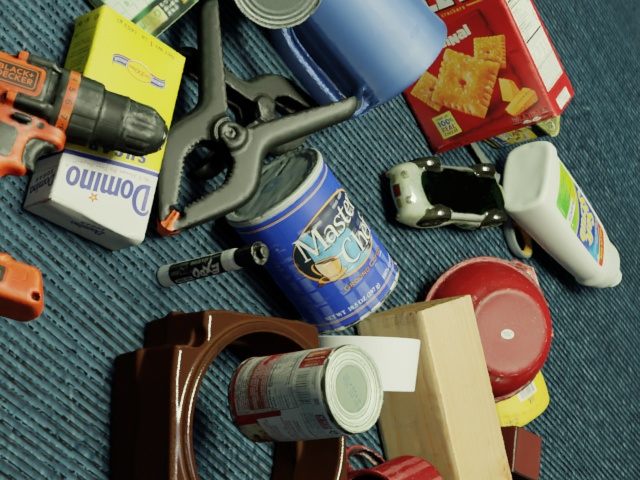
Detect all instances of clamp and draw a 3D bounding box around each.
[{"bbox_3d":[-0.070,-0.087,0.921,0.164,0.036,0.210,27,72,-8],"label":"clamp"},{"bbox_3d":[-0.066,-0.126,0.992,0.171,0.039,0.120,-18,99,-47],"label":"clamp"}]

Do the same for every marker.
[{"bbox_3d":[-0.087,0.020,0.866,0.020,0.121,0.020,16,67,-45],"label":"marker"}]

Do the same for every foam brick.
[{"bbox_3d":[0.192,0.234,1.159,0.051,0.078,0.053,30,61,-41],"label":"foam brick"}]

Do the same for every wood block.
[{"bbox_3d":[0.116,0.168,1.080,0.090,0.090,0.206,-13,90,-49],"label":"wood block"}]

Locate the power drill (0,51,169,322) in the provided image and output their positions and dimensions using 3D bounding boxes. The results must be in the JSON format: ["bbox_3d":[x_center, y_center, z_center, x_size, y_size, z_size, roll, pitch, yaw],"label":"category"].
[{"bbox_3d":[-0.210,-0.041,0.754,0.184,0.057,0.187,17,64,-16],"label":"power drill"}]

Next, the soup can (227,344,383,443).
[{"bbox_3d":[-0.012,0.117,0.809,0.068,0.102,0.068,16,68,-45],"label":"soup can"}]

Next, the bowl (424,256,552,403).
[{"bbox_3d":[0.189,0.097,1.142,0.162,0.055,0.162,1,88,-18],"label":"bowl"}]

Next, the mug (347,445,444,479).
[{"bbox_3d":[0.062,0.244,1.012,0.117,0.093,0.081,48,29,22],"label":"mug"}]

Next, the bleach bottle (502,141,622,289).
[{"bbox_3d":[0.320,-0.017,1.359,0.250,0.068,0.102,39,52,-40],"label":"bleach bottle"}]

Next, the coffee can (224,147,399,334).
[{"bbox_3d":[-0.006,0.001,0.976,0.140,0.103,0.102,54,46,-25],"label":"coffee can"}]

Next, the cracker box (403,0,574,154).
[{"bbox_3d":[0.157,-0.215,1.171,0.213,0.164,0.072,60,42,-19],"label":"cracker box"}]

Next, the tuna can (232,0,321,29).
[{"bbox_3d":[-0.039,-0.231,0.944,0.086,0.034,0.086,-3,105,-10],"label":"tuna can"}]

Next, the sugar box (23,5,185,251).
[{"bbox_3d":[-0.170,-0.089,0.859,0.093,0.048,0.176,29,58,-41],"label":"sugar box"}]

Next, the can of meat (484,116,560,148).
[{"bbox_3d":[0.229,-0.156,1.298,0.102,0.084,0.057,27,60,-41],"label":"can of meat"}]

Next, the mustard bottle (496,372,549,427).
[{"bbox_3d":[0.196,0.114,1.208,0.096,0.058,0.191,-24,98,-39],"label":"mustard bottle"}]

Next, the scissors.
[{"bbox_3d":[0.220,-0.051,1.312,0.201,0.016,0.096,38,54,-36],"label":"scissors"}]

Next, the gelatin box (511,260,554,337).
[{"bbox_3d":[0.242,0.071,1.263,0.073,0.030,0.089,-136,-152,-82],"label":"gelatin box"}]

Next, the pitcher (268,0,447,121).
[{"bbox_3d":[0.001,-0.242,1.034,0.242,0.145,0.149,45,9,-27],"label":"pitcher"}]
